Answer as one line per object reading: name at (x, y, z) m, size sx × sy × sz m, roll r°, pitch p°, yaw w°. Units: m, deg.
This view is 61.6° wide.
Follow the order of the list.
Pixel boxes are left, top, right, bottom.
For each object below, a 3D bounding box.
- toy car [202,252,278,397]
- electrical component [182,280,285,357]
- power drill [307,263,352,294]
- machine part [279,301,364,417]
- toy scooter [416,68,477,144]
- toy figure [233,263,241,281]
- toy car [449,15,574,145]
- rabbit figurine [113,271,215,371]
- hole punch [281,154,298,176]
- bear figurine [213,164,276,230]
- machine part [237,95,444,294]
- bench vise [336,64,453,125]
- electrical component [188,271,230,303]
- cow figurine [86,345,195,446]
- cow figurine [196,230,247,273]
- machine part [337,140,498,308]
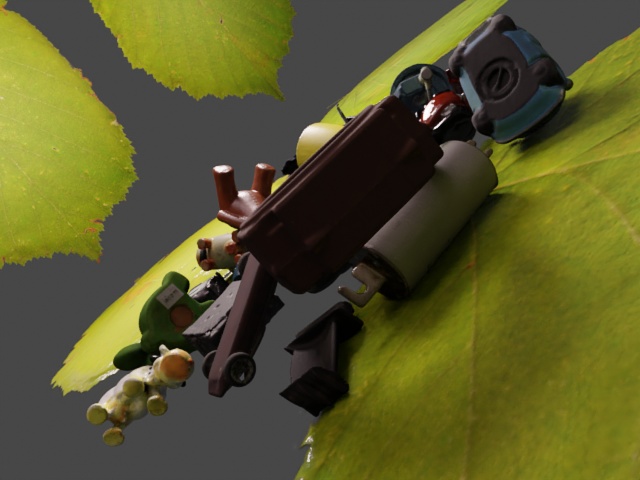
toy car at (-0.087, 0.094, 0.662) m, size 0.089 × 0.053 × 0.202 m, roll -15°, pitch 54°, yaw 54°
electrical component at (-0.129, 0.114, 0.766) m, size 0.115 × 0.058 × 0.134 m, roll -46°, pitch 16°, yaw -30°
power drill at (-0.002, -0.002, 0.753) m, size 0.232 × 0.086 × 0.207 m, roll -47°, pitch 12°, yaw -32°
machine part at (0.001, 0.106, 0.510) m, size 0.084 × 0.039 × 0.139 m, roll -30°, pitch 15°, yaw 16°
toy scooter at (0.210, -0.210, 0.807) m, size 0.184 × 0.075 × 0.135 m, roll -39°, pitch 38°, yaw -1°
toy figure at (-0.105, 0.039, 0.936) m, size 0.064 × 0.057 × 0.154 m, roll 5°, pitch 26°, yaw 10°
toy car at (0.236, -0.189, 0.660) m, size 0.109 × 0.103 × 0.162 m, roll -39°, pitch 58°, yaw 31°
rabbit figurine at (-0.246, 0.161, 0.870) m, size 0.159 × 0.121 × 0.170 m, roll -60°, pitch 6°, yaw -37°
hole punch at (0.009, -0.149, 1.104) m, size 0.142 × 0.115 × 0.092 m, roll -28°, pitch 11°, yaw 38°
bear figurine at (-0.100, -0.046, 0.905) m, size 0.120 × 0.131 × 0.196 m, roll -6°, pitch 21°, yaw -27°
machine part at (0.012, -0.046, 0.551) m, size 0.201 × 0.087 × 0.201 m, roll -44°, pitch 10°, yaw -8°
bench vise at (0.153, -0.245, 0.969) m, size 0.224 × 0.129 × 0.240 m, roll -20°, pitch -3°, yaw 1°
electrical component at (-0.231, 0.118, 1.017) m, size 0.119 × 0.047 × 0.075 m, roll -36°, pitch 15°, yaw 14°
cow figurine at (-0.238, 0.204, 0.757) m, size 0.167 × 0.068 × 0.098 m, roll -37°, pitch 9°, yaw 7°
cow figurine at (-0.179, 0.022, 1.076) m, size 0.195 × 0.085 × 0.127 m, roll -12°, pitch -4°, yaw 39°
machine part at (0.107, -0.023, 0.553) m, size 0.243 × 0.079 × 0.079 m, roll -47°, pitch 16°, yaw -24°
